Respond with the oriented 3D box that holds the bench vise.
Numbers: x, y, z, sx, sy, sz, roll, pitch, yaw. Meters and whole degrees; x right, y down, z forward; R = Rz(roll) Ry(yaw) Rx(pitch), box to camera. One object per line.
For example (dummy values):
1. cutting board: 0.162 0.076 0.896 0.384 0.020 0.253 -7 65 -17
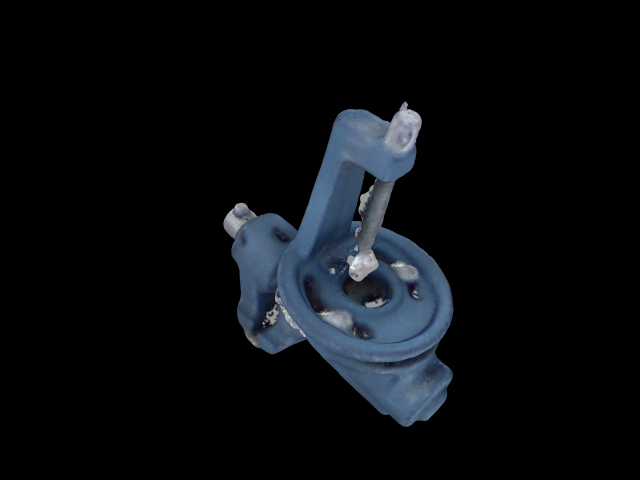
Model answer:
1. bench vise: -0.002 0.007 0.391 0.206 0.220 0.122 15 36 22
